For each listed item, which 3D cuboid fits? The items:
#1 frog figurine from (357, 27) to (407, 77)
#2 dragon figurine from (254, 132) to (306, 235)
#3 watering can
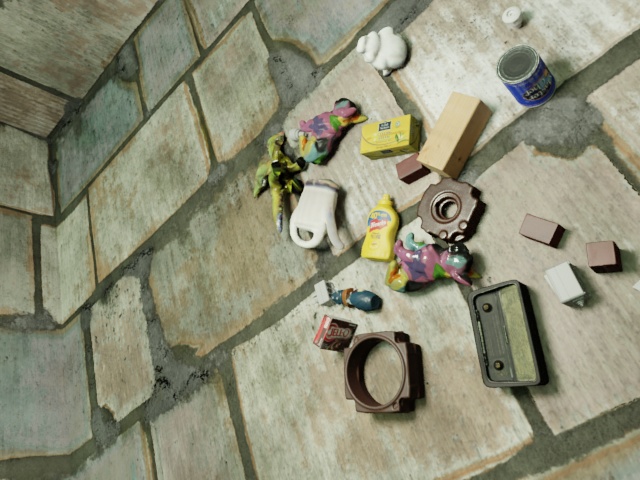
[{"bbox_3d":[0.191,-0.591,1.577,0.123,0.158,0.138,17,88,40],"label":"frog figurine"},{"bbox_3d":[-0.164,-0.203,1.794,0.241,0.121,0.416,-17,60,58],"label":"dragon figurine"},{"bbox_3d":[0.005,-0.079,1.573,0.348,0.103,0.225,11,84,60],"label":"watering can"}]
